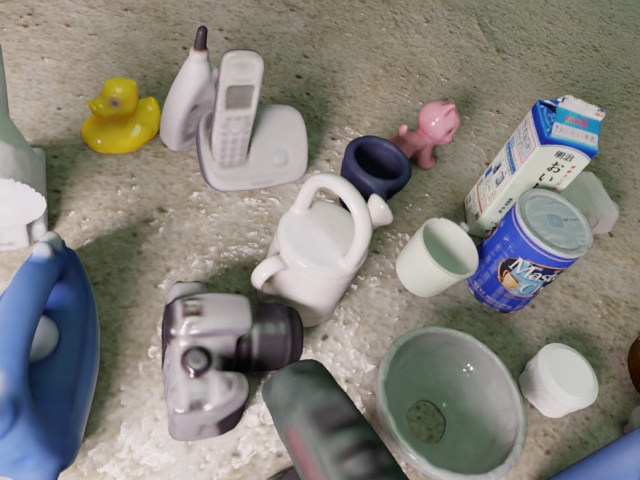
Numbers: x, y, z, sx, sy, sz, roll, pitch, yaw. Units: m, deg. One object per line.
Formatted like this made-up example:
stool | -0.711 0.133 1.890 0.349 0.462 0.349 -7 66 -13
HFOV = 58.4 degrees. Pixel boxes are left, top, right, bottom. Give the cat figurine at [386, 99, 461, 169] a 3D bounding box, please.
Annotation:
cat figurine | 0.155 -0.163 0.850 0.128 0.117 0.067 -20 63 -32

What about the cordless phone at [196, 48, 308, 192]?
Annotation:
cordless phone | -0.073 -0.149 0.705 0.148 0.185 0.094 -13 60 -29

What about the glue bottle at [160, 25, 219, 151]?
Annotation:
glue bottle | -0.156 -0.190 0.711 0.037 0.173 0.078 43 51 13

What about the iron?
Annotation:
iron | -0.249 0.079 0.490 0.119 0.141 0.258 10 51 -14

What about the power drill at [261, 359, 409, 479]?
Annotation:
power drill | 0.014 0.218 0.443 0.076 0.208 0.229 -15 61 -30

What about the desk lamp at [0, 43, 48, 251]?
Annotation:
desk lamp | -0.319 -0.075 0.532 0.118 0.213 0.203 -4 56 -24

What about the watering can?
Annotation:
watering can | 0.004 0.001 0.615 0.101 0.194 0.173 33 50 5

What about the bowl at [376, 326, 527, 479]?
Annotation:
bowl | 0.126 0.180 0.604 0.168 0.074 0.167 11 51 -14

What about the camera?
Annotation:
camera | -0.083 0.107 0.561 0.137 0.100 0.143 1 54 -21

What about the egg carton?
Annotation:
egg carton | 0.386 -0.054 0.889 0.151 0.069 0.107 -2 55 -23

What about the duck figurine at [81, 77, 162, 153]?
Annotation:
duck figurine | -0.245 -0.164 0.714 0.105 0.086 0.077 -32 70 -36

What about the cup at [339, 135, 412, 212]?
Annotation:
cup | 0.064 -0.066 0.754 0.092 0.095 0.117 10 51 -14
